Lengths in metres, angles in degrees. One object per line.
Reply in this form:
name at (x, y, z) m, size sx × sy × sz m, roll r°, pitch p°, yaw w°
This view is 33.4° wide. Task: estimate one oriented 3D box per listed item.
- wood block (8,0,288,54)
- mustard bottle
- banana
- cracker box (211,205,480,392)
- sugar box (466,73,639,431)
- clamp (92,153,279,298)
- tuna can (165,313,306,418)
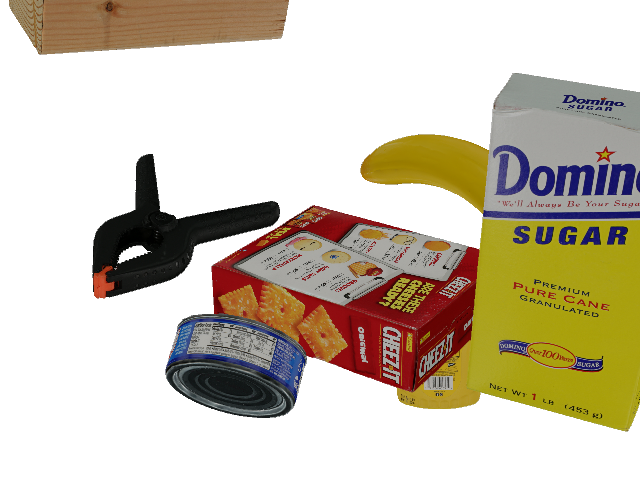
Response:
wood block at (-0.133, -0.213, 0.852) m, size 0.205 × 0.091 × 0.090 m, roll -10°, pitch 41°, yaw -29°
mustard bottle at (0.133, 0.095, 1.202) m, size 0.096 × 0.192 × 0.058 m, roll 0°, pitch 23°, yaw 7°
banana at (0.096, -0.039, 0.763) m, size 0.037 × 0.070 × 0.198 m, roll 12°, pitch 19°, yaw -41°
cracker box at (0.034, 0.047, 0.973) m, size 0.214 × 0.072 × 0.163 m, roll 16°, pitch 30°, yaw 31°
sugar box at (0.129, 0.009, 0.546) m, size 0.093 × 0.176 × 0.048 m, roll 12°, pitch 36°, yaw 20°
clamp at (-0.161, -0.014, 1.035) m, size 0.165 × 0.036 × 0.209 m, roll 25°, pitch 40°, yaw 23°
tuna can at (-0.053, 0.081, 0.673) m, size 0.086 × 0.033 × 0.086 m, roll 11°, pitch -29°, yaw 6°
